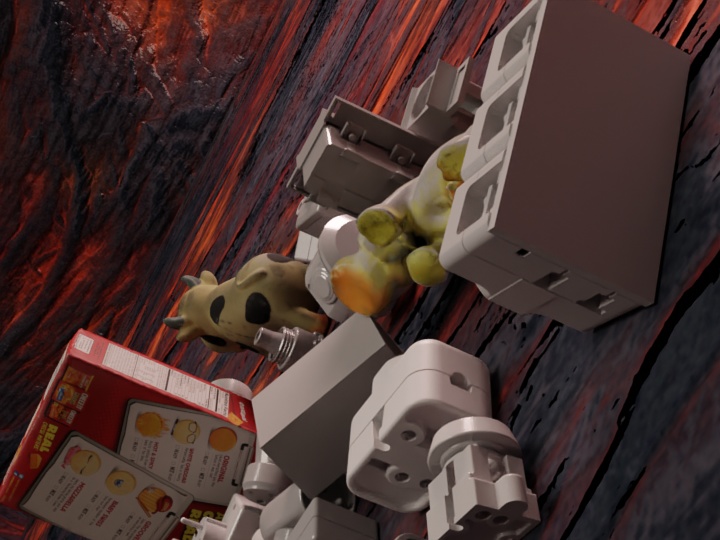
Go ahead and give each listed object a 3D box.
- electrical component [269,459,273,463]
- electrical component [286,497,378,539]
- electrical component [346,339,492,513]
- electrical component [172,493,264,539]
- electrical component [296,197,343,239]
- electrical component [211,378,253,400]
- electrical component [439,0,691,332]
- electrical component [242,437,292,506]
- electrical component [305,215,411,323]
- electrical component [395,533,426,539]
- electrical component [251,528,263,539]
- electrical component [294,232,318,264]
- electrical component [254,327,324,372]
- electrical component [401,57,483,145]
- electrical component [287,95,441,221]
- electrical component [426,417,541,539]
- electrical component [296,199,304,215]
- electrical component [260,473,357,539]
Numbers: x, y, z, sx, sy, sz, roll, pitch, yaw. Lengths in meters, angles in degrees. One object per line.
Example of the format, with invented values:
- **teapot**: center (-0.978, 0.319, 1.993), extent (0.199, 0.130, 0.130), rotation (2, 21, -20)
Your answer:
- **electrical component**: center (-0.044, 0.130, 0.856), extent (0.043, 0.043, 0.062), rotation (-28, 39, 67)
- **electrical component**: center (-0.023, 0.197, 0.674), extent (0.065, 0.047, 0.076), rotation (-59, 15, 24)
- **electrical component**: center (0.034, 0.089, 0.631), extent (0.095, 0.054, 0.059), rotation (-55, 19, 36)
- **electrical component**: center (-0.118, 0.229, 0.895), extent (0.083, 0.076, 0.047), rotation (-66, 15, -2)
- **electrical component**: center (-0.010, -0.049, 0.911), extent (0.062, 0.096, 0.061), rotation (-30, 39, 65)
- **electrical component**: center (-0.163, 0.185, 1.158), extent (0.138, 0.052, 0.073), rotation (-54, 19, 37)
- **electrical component**: center (0.104, -0.056, 0.545), extent (0.062, 0.089, 0.150), rotation (-39, 30, 59)
- **electrical component**: center (-0.071, 0.164, 0.892), extent (0.045, 0.045, 0.055), rotation (-44, 27, 54)
- **electrical component**: center (0.000, 0.000, 0.837), extent (0.080, 0.080, 0.051), rotation (-81, 16, -44)
- **electrical component**: center (0.017, 0.175, 0.589), extent (0.065, 0.044, 0.044), rotation (-51, 20, 30)
- **electrical component**: center (-0.068, 0.212, 0.829), extent (0.035, 0.035, 0.061), rotation (-67, 13, -6)
- **electrical component**: center (-0.013, -0.033, 0.982), extent (0.077, 0.047, 0.065), rotation (9, 86, 44)
- **electrical component**: center (-0.065, 0.072, 0.980), extent (0.048, 0.062, 0.048), rotation (-57, 17, 29)
- **electrical component**: center (0.071, -0.116, 0.800), extent (0.081, 0.064, 0.042), rotation (-39, 29, 59)
- **electrical component**: center (0.019, -0.063, 0.787), extent (0.078, 0.121, 0.063), rotation (-59, 19, 24)
- **electrical component**: center (0.059, 0.108, 0.538), extent (0.066, 0.048, 0.055), rotation (-54, 27, 39)
- **electrical component**: center (-0.031, -0.049, 1.046), extent (0.048, 0.062, 0.048), rotation (-57, 17, 29)
- **electrical component**: center (-0.041, 0.187, 0.759), extent (0.077, 0.043, 0.079), rotation (-47, 24, 51)
